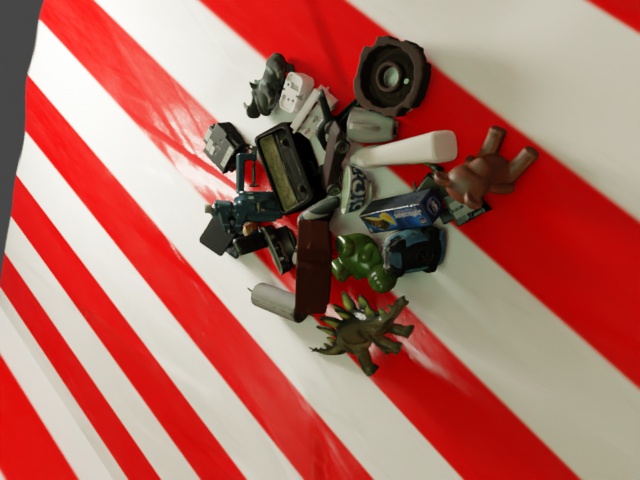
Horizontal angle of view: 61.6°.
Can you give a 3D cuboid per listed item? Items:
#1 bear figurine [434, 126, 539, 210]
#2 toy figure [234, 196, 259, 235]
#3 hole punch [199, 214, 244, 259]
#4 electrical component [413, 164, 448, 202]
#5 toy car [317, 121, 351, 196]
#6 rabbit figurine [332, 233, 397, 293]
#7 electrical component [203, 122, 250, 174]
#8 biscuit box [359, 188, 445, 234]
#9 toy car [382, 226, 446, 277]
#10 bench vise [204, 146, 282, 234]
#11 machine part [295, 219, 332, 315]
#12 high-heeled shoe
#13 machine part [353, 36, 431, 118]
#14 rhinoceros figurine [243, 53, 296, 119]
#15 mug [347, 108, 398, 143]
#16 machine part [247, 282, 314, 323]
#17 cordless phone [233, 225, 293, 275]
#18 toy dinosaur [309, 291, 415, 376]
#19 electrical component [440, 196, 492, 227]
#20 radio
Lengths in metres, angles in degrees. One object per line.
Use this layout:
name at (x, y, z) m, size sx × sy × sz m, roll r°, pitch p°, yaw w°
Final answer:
bear figurine at (0.322, -0.140, 1.052) m, size 0.120 × 0.196 × 0.131 m, roll 43°, pitch 124°, yaw 25°
toy figure at (-0.211, -0.056, 1.582) m, size 0.058 × 0.064 × 0.154 m, roll -19°, pitch 86°, yaw 15°
hole punch at (-0.288, -0.011, 1.649) m, size 0.142 × 0.092 × 0.115 m, roll 32°, pitch 91°, yaw 30°
electrical component at (0.253, -0.124, 1.212) m, size 0.078 × 0.045 × 0.102 m, roll 25°, pitch 123°, yaw 0°
toy car at (0.037, -0.199, 1.314) m, size 0.202 × 0.053 × 0.089 m, roll 102°, pitch 156°, yaw -47°
rabbit figurine at (0.127, 0.070, 1.290) m, size 0.170 × 0.159 × 0.121 m, roll 46°, pitch 131°, yaw 43°
electrical component at (-0.283, -0.279, 1.577) m, size 0.134 × 0.058 × 0.115 m, roll 50°, pitch 125°, yaw 16°
biscuit box at (0.183, -0.063, 1.227) m, size 0.203 × 0.063 × 0.059 m, roll -9°, pitch 122°, yaw 53°
toy car at (0.203, 0.020, 1.235) m, size 0.103 × 0.162 × 0.109 m, roll -140°, pitch 41°, yaw -59°
bench vise at (-0.209, -0.139, 1.486) m, size 0.224 × 0.129 × 0.240 m, roll 2°, pitch 96°, yaw 0°
machine part at (-0.017, 0.067, 1.323) m, size 0.087 × 0.201 × 0.201 m, roll 1°, pitch 122°, yaw -1°
high-heeled shoe at (-0.003, -0.004, 1.417) m, size 0.249 × 0.086 × 0.145 m, roll -37°, pitch 76°, yaw 46°
machine part at (0.159, -0.357, 1.182) m, size 0.180 × 0.056 × 0.179 m, roll 10°, pitch 107°, yaw 35°
rhinoceros figurine at (-0.140, -0.399, 1.422) m, size 0.112 × 0.073 × 0.190 m, roll 45°, pitch 125°, yaw 18°
mug at (0.121, -0.262, 1.240) m, size 0.107 × 0.109 × 0.080 m, roll 11°, pitch 100°, yaw 22°
machine part at (-0.117, 0.181, 1.561) m, size 0.244 × 0.079 × 0.079 m, roll 15°, pitch 111°, yaw 34°
cordless phone at (-0.152, 0.036, 1.479) m, size 0.089 × 0.184 × 0.146 m, roll -26°, pitch 86°, yaw 35°
toy dinosaur at (0.093, 0.239, 1.369) m, size 0.198 × 0.105 × 0.471 m, roll 42°, pitch 142°, yaw 7°
electrical component at (0.306, -0.071, 1.180) m, size 0.119 × 0.048 × 0.075 m, roll -27°, pitch 85°, yaw 38°
radio at (-0.075, -0.192, 1.427) m, size 0.131 × 0.073 × 0.229 m, roll -21°, pitch 89°, yaw 40°
